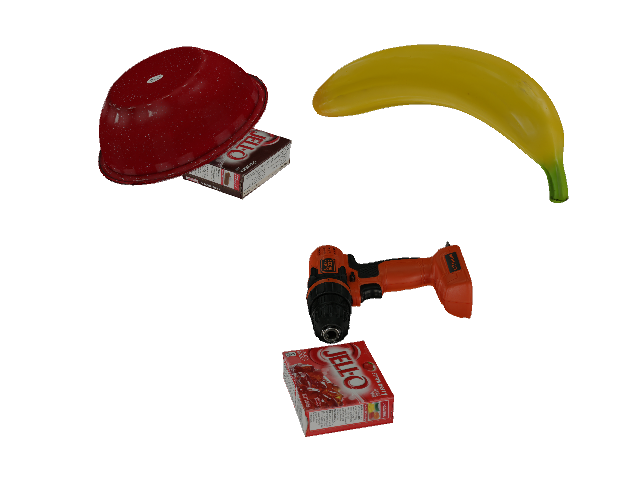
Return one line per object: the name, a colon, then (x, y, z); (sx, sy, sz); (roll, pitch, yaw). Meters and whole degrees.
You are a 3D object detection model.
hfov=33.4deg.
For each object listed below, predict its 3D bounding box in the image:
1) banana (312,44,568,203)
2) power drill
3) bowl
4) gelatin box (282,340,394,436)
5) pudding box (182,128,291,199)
banana: (0.073, -0.086, 0.652); (0.198, 0.069, 0.037); (26, 7, 39)
power drill: (0.077, 0.057, 1.229); (0.187, 0.057, 0.184); (-2, 28, -1)
bowl: (-0.129, -0.118, 0.911); (0.162, 0.055, 0.162); (-17, 36, 13)
gelatin box: (0.013, 0.118, 0.869); (0.073, 0.030, 0.089); (-7, 27, -11)
pudding box: (-0.101, -0.099, 1.288); (0.090, 0.039, 0.113); (19, 37, 23)
